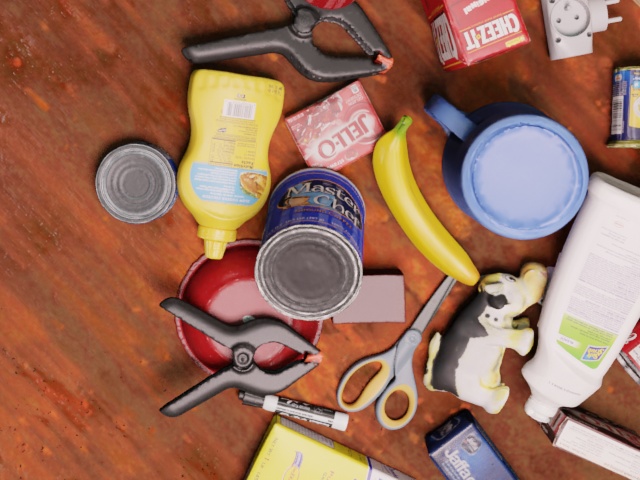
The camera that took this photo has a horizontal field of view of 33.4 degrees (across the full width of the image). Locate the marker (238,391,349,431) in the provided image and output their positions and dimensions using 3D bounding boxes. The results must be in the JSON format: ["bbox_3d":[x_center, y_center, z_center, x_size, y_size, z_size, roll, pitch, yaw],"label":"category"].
[{"bbox_3d":[-0.029,0.182,1.151,0.121,0.020,0.020,15,96,-3],"label":"marker"}]

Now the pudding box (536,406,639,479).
[{"bbox_3d":[0.292,0.210,1.125,0.113,0.090,0.039,22,96,-3],"label":"pudding box"}]

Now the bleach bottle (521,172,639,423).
[{"bbox_3d":[0.261,0.066,1.054,0.102,0.068,0.251,24,108,3],"label":"bleach bottle"}]

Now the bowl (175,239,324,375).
[{"bbox_3d":[-0.075,0.082,1.122,0.162,0.055,0.162,0,96,-2],"label":"bowl"}]

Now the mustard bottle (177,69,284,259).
[{"bbox_3d":[-0.097,-0.075,1.100,0.096,0.058,0.192,6,97,-19],"label":"mustard bottle"}]

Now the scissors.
[{"bbox_3d":[0.107,0.124,1.149,0.202,0.016,0.096,-41,97,3],"label":"scissors"}]

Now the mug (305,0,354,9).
[{"bbox_3d":[0.028,-0.276,1.050,0.117,0.082,0.093,19,70,-12],"label":"mug"}]

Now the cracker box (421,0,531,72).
[{"bbox_3d":[0.121,-0.274,1.030,0.072,0.164,0.214,-21,96,3],"label":"cracker box"}]

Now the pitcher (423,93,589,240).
[{"bbox_3d":[0.176,-0.073,1.015,0.149,0.242,0.145,-3,96,6],"label":"pitcher"}]

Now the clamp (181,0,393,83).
[{"bbox_3d":[-0.028,-0.214,1.094,0.210,0.036,0.164,31,86,-6],"label":"clamp"}]

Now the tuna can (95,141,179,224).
[{"bbox_3d":[-0.190,-0.060,1.114,0.086,0.034,0.086,0,96,-1],"label":"tuna can"}]

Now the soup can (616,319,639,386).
[{"bbox_3d":[0.366,0.105,1.126,0.102,0.068,0.068,-38,96,2],"label":"soup can"}]

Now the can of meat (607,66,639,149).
[{"bbox_3d":[0.352,-0.136,1.104,0.102,0.057,0.084,1,94,-2],"label":"can of meat"}]

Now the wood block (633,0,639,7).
[{"bbox_3d":[0.328,-0.305,1.068,0.206,0.090,0.091,43,95,-5],"label":"wood block"}]

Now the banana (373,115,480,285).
[{"bbox_3d":[0.101,-0.035,1.107,0.037,0.070,0.198,-37,111,-25],"label":"banana"}]

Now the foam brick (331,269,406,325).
[{"bbox_3d":[0.049,0.059,1.123,0.078,0.051,0.053,0,95,-1],"label":"foam brick"}]

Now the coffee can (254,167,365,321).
[{"bbox_3d":[-0.007,0.001,1.057,0.103,0.140,0.103,1,116,3],"label":"coffee can"}]

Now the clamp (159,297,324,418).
[{"bbox_3d":[-0.085,0.128,1.077,0.171,0.039,0.120,9,98,-3],"label":"clamp"}]

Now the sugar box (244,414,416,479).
[{"bbox_3d":[0.011,0.268,1.149,0.176,0.048,0.093,25,95,-3],"label":"sugar box"}]

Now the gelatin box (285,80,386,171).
[{"bbox_3d":[0.018,-0.114,1.113,0.089,0.030,0.073,-27,97,3],"label":"gelatin box"}]
